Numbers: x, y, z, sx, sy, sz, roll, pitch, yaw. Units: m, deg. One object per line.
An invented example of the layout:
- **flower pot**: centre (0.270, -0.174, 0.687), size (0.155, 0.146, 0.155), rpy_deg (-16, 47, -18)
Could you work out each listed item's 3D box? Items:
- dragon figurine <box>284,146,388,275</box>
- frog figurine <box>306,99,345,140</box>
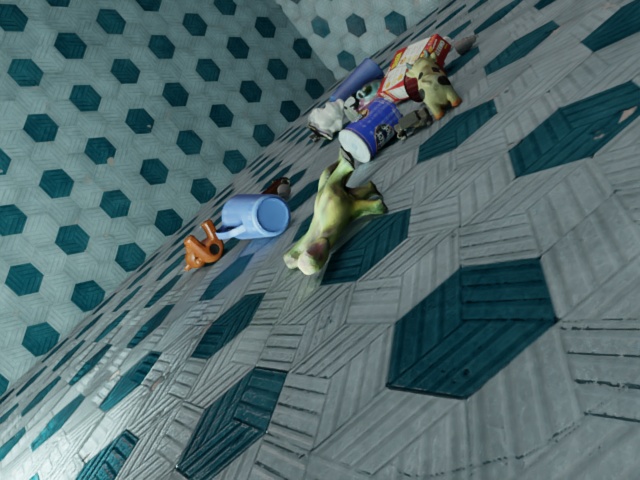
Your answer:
- **dragon figurine**: centre (0.003, -0.051, 1.010), size (0.121, 0.241, 0.416), rpy_deg (41, 12, -13)
- **frog figurine**: centre (0.032, -0.478, 2.005), size (0.138, 0.160, 0.122), rpy_deg (29, -3, 13)
